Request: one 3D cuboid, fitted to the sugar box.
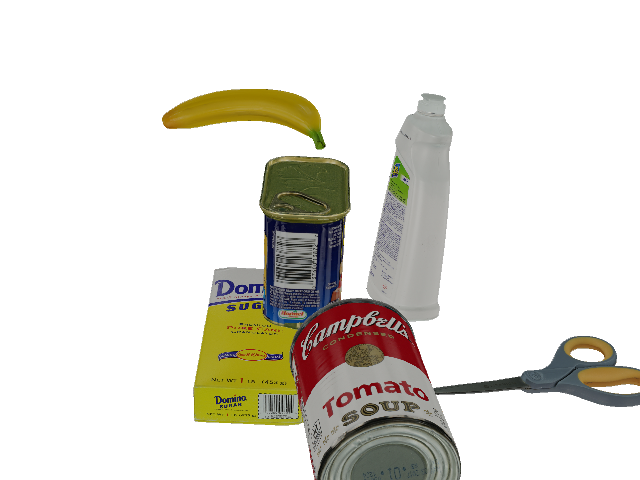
[{"bbox_3d":[-0.058,0.089,0.948,0.093,0.048,0.176,3,35,-1],"label":"sugar box"}]

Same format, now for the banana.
[{"bbox_3d":[-0.081,-0.146,1.214,0.198,0.037,0.069,8,42,17],"label":"banana"}]

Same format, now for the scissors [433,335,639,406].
[{"bbox_3d":[0.183,0.108,0.906,0.201,0.016,0.096,5,29,-7],"label":"scissors"}]

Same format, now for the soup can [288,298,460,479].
[{"bbox_3d":[0.024,0.083,0.520,0.068,0.068,0.102,0,28,-9],"label":"soup can"}]

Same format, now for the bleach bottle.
[{"bbox_3d":[0.112,-0.041,1.224,0.068,0.251,0.103,0,22,-23],"label":"bleach bottle"}]

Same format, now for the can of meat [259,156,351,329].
[{"bbox_3d":[-0.011,0.001,0.712,0.057,0.084,0.102,3,25,-1],"label":"can of meat"}]
